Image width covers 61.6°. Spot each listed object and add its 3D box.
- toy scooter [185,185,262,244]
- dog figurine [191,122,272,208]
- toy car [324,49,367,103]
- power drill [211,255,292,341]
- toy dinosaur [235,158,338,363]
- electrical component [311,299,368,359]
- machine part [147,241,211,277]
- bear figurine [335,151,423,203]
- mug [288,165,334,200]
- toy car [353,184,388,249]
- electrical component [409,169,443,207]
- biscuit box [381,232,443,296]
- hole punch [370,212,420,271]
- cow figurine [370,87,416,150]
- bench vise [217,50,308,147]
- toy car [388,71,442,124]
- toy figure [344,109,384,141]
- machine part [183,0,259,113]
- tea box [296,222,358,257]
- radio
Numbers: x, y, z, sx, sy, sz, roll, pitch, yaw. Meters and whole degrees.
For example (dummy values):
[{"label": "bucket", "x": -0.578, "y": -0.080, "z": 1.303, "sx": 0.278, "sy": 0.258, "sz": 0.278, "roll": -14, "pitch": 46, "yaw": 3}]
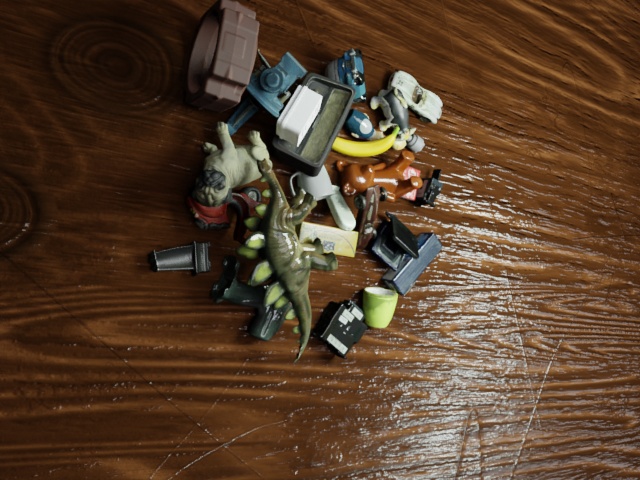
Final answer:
[{"label": "toy scooter", "x": -0.210, "y": -0.056, "z": 1.205, "sx": 0.184, "sy": 0.075, "sz": 0.135, "roll": 0, "pitch": 83, "yaw": -35}, {"label": "dog figurine", "x": -0.182, "y": -0.133, "z": 1.151, "sx": 0.172, "sy": 0.121, "sz": 0.190, "roll": 11, "pitch": 54, "yaw": -18}, {"label": "toy car", "x": 0.062, "y": -0.402, "z": 1.339, "sx": 0.103, "sy": 0.161, "sz": 0.109, "roll": -7, "pitch": 84, "yaw": 9}, {"label": "power drill", "x": -0.140, "y": 0.109, "z": 1.268, "sx": 0.207, "sy": 0.086, "sz": 0.232, "roll": 31, "pitch": 79, "yaw": -38}, {"label": "toy dinosaur", "x": -0.071, "y": 0.049, "z": 1.192, "sx": 0.199, "sy": 0.105, "sz": 0.470, "roll": -22, "pitch": 107, "yaw": -14}, {"label": "electrical component", "x": 0.057, "y": 0.225, "z": 1.404, "sx": 0.114, "sy": 0.058, "sz": 0.134, "roll": 47, "pitch": 69, "yaw": -27}, {"label": "machine part", "x": -0.305, "y": 0.043, "z": 1.177, "sx": 0.139, "sy": 0.039, "sz": 0.084, "roll": -1, "pitch": 99, "yaw": -34}, {"label": "bear figurine", "x": 0.149, "y": -0.170, "z": 1.404, "sx": 0.196, "sy": 0.132, "sz": 0.120, "roll": 9, "pitch": 58, "yaw": -36}, {"label": "mug", "x": -0.029, "y": -0.148, "z": 1.322, "sx": 0.109, "sy": 0.081, "sz": 0.107, "roll": -13, "pitch": 87, "yaw": -22}, {"label": "toy car", "x": 0.120, "y": -0.054, "z": 1.376, "sx": 0.089, "sy": 0.053, "sz": 0.202, "roll": -19, "pitch": 142, "yaw": -29}, {"label": "electrical component", "x": 0.310, "y": -0.154, "z": 1.533, "sx": 0.047, "sy": 0.075, "sz": 0.119, "roll": 23, "pitch": 85, "yaw": -32}, {"label": "biscuit box", "x": 0.264, "y": 0.064, "z": 1.524, "sx": 0.203, "sy": 0.059, "sz": 0.062, "roll": -45, "pitch": 113, "yaw": -21}, {"label": "hole punch", "x": 0.205, "y": 0.009, "z": 1.474, "sx": 0.142, "sy": 0.092, "sz": 0.116, "roll": 38, "pitch": 32, "yaw": -18}, {"label": "cow figurine", "x": 0.210, "y": -0.325, "z": 1.447, "sx": 0.068, "sy": 0.098, "sz": 0.167, "roll": -39, "pitch": 112, "yaw": -32}, {"label": "bench vise", "x": -0.139, "y": -0.317, "z": 1.203, "sx": 0.240, "sy": 0.224, "sz": 0.128, "roll": -44, "pitch": 112, "yaw": 11}, {"label": "toy car", "x": 0.270, "y": -0.397, "z": 1.504, "sx": 0.201, "sy": 0.056, "sz": 0.073, "roll": 26, "pitch": 79, "yaw": -30}, {"label": "toy figure", "x": 0.126, "y": -0.283, "z": 1.422, "sx": 0.154, "sy": 0.058, "sz": 0.064, "roll": 33, "pitch": 113, "yaw": -31}, {"label": "machine part", "x": -0.206, "y": -0.375, "z": 1.117, "sx": 0.087, "sy": 0.202, "sz": 0.201, "roll": 11, "pitch": 86, "yaw": -32}, {"label": "tea box", "x": -0.003, "y": -0.004, "z": 1.330, "sx": 0.169, "sy": 0.098, "sz": 0.068, "roll": 11, "pitch": 88, "yaw": -34}, {"label": "radio", "x": -0.017, "y": -0.278, "z": 1.283, "sx": 0.131, "sy": 0.073, "sz": 0.229, "roll": 24, "pitch": 73, "yaw": 2}]
